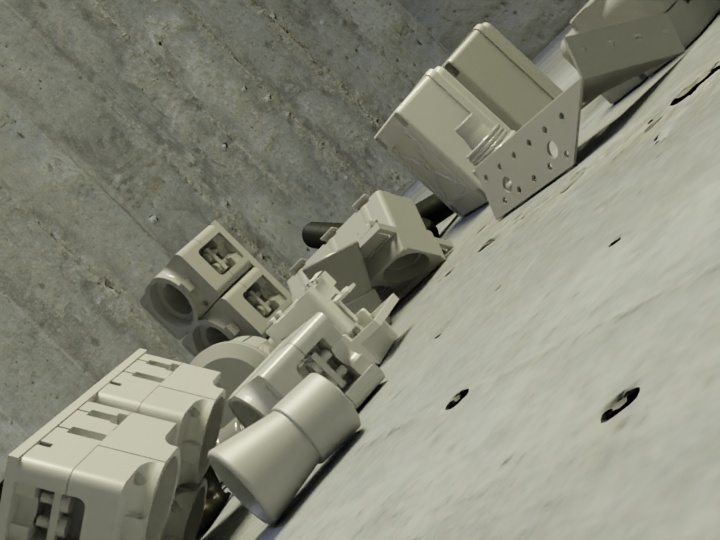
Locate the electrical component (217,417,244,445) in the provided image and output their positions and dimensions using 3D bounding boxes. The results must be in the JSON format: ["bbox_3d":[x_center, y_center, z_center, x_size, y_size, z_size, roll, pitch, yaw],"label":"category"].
[{"bbox_3d":[-0.069,0.108,0.705,0.061,0.035,0.035,-42,4,20],"label":"electrical component"}]

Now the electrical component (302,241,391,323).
[{"bbox_3d":[-0.006,0.018,0.753,0.044,0.065,0.044,-28,1,0],"label":"electrical component"}]

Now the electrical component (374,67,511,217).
[{"bbox_3d":[0.075,-0.105,0.904,0.056,0.109,0.109,-49,3,-10],"label":"electrical component"}]

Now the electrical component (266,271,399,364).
[{"bbox_3d":[-0.019,0.039,0.652,0.081,0.064,0.042,-45,2,27],"label":"electrical component"}]

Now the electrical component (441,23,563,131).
[{"bbox_3d":[0.115,-0.149,0.956,0.056,0.109,0.109,-49,4,-18],"label":"electrical component"}]

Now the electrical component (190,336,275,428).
[{"bbox_3d":[-0.091,0.091,0.822,0.080,0.080,0.051,-45,-3,14],"label":"electrical component"}]

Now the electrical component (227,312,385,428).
[{"bbox_3d":[-0.034,0.068,0.587,0.055,0.050,0.089,-46,3,-23],"label":"electrical component"}]

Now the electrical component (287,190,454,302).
[{"bbox_3d":[0.000,0.000,0.822,0.079,0.063,0.121,12,-45,-42],"label":"electrical component"}]

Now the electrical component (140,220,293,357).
[{"bbox_3d":[-0.104,0.047,0.907,0.089,0.150,0.061,-43,3,47],"label":"electrical component"}]

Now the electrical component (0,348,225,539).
[{"bbox_3d":[-0.123,0.120,0.558,0.186,0.060,0.105,-60,-17,-78],"label":"electrical component"}]

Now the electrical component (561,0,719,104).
[{"bbox_3d":[0.175,-0.157,0.685,0.053,0.059,0.095,-47,3,-26],"label":"electrical component"}]

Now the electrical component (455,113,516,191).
[{"bbox_3d":[0.095,-0.084,0.763,0.048,0.062,0.048,-45,3,3],"label":"electrical component"}]

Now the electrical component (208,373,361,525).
[{"bbox_3d":[-0.032,0.079,0.496,0.065,0.044,0.044,-41,1,-22],"label":"electrical component"}]
